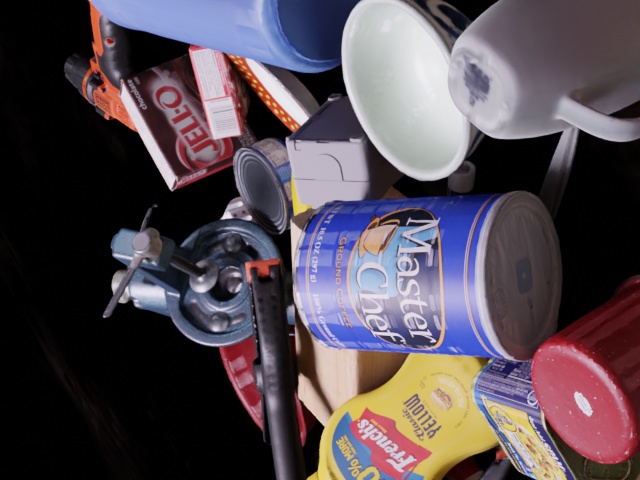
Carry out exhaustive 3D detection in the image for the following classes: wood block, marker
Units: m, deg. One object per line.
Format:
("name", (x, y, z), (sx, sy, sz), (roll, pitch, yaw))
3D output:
("wood block", (0.038, 0.066, 0.870), (0.090, 0.090, 0.206), (43, 148, 38))
("marker", (0.099, -0.005, 0.774), (0.020, 0.020, 0.121), (41, 146, 38))

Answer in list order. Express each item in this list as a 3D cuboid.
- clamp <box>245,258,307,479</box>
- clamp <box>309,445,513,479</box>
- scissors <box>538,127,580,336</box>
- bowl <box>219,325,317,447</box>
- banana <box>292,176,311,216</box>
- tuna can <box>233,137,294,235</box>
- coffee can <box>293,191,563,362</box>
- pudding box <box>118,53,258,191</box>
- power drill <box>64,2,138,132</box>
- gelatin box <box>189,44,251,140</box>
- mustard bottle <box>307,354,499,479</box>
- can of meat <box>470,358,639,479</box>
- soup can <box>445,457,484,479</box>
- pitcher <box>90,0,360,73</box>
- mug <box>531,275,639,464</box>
("clamp", (-0.036, 0.121, 0.894), (0.164, 0.036, 0.210), (-117, 21, -67))
("clamp", (0.084, 0.206, 0.850), (0.172, 0.039, 0.120), (-19, 92, 21))
("scissors", (0.131, -0.006, 0.717), (0.096, 0.016, 0.202), (34, 142, 41))
("bowl", (-0.042, 0.139, 1.124), (0.162, 0.055, 0.162), (42, 147, 36))
("banana", (-0.005, -0.016, 0.911), (0.198, 0.037, 0.069), (86, -173, -55))
("tuna can", (-0.042, -0.050, 0.976), (0.086, 0.033, 0.086), (43, 147, 36))
("coffee can", (0.068, 0.022, 0.681), (0.141, 0.102, 0.103), (-1, 114, 38))
("pudding box", (-0.125, -0.114, 1.006), (0.113, 0.089, 0.039), (59, 155, 11))
("power drill", (-0.241, -0.224, 1.160), (0.185, 0.057, 0.187), (33, 144, 41))
("gelatin box", (-0.086, -0.144, 0.933), (0.073, 0.030, 0.089), (-85, -15, -59))
("mustard bottle", (0.058, 0.154, 0.812), (0.096, 0.192, 0.058), (53, -168, 18))
("can of meat", (0.160, 0.126, 0.724), (0.102, 0.057, 0.084), (57, 159, -19))
("soup can", (0.111, 0.214, 0.895), (0.102, 0.068, 0.069), (51, 152, 23))
("pitcher", (-0.076, -0.203, 0.782), (0.243, 0.149, 0.145), (27, 137, 46))
("mug", (0.180, 0.087, 0.638), (0.093, 0.081, 0.117), (44, 147, 35))
